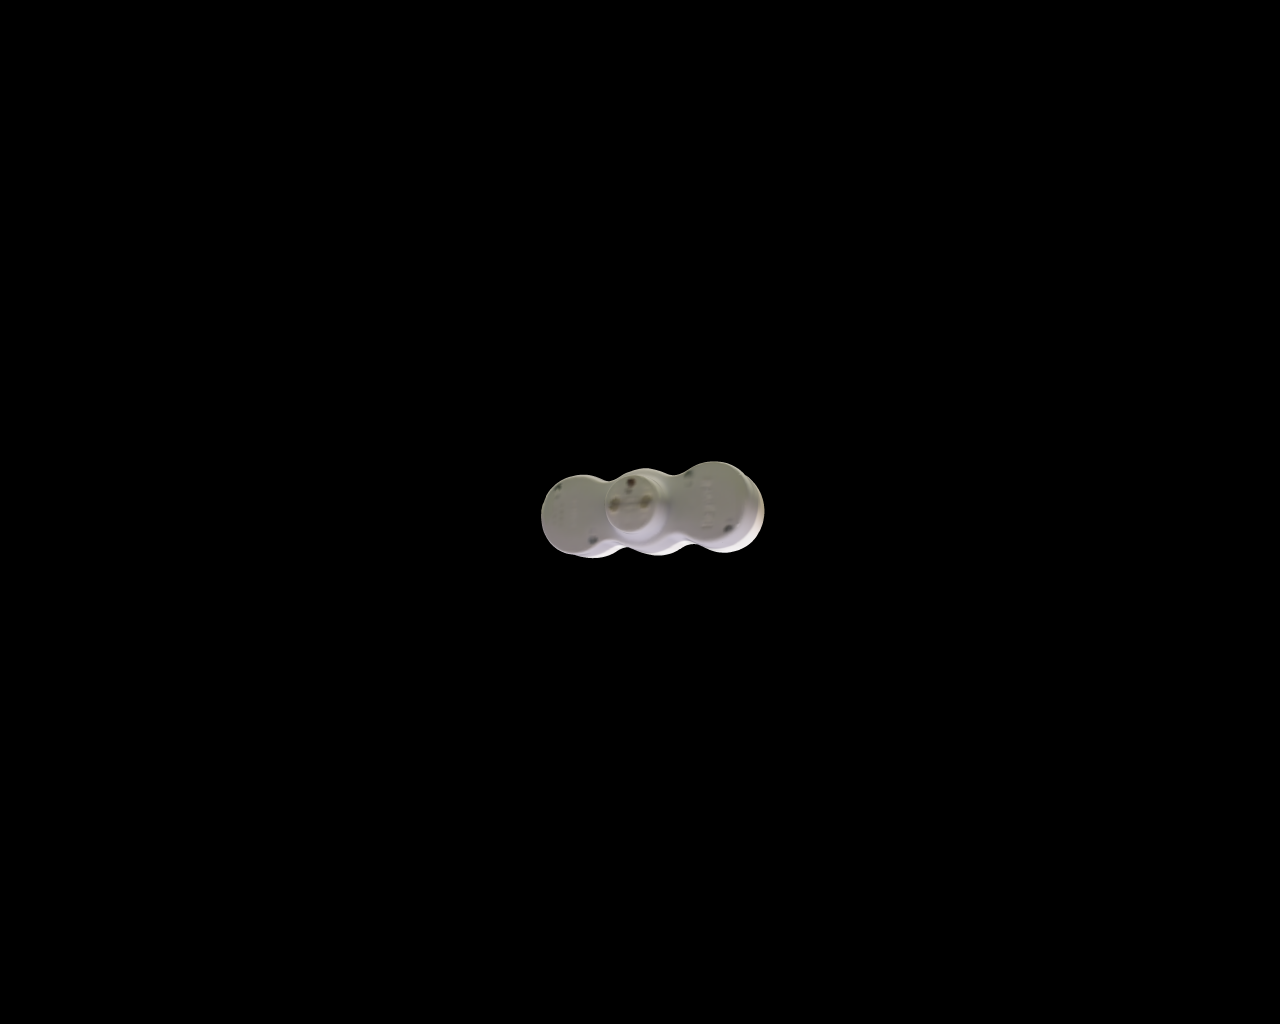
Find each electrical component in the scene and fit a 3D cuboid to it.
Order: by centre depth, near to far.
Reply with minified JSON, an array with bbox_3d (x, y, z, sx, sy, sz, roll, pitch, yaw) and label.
[{"bbox_3d":[0.001,-0.003,0.650,0.138,0.052,0.073,-4,-11,20],"label":"electrical component"}]
